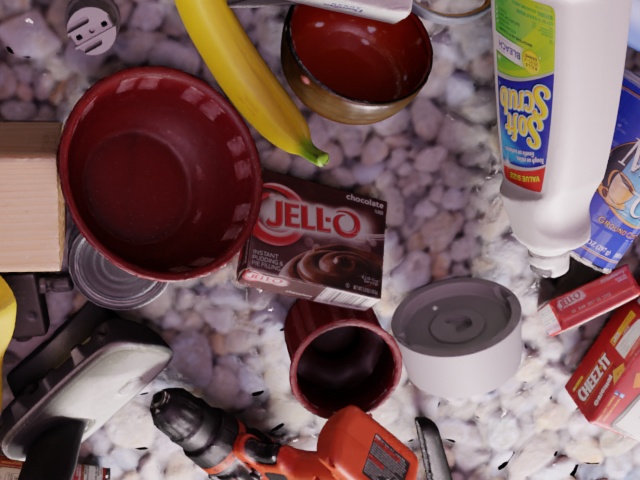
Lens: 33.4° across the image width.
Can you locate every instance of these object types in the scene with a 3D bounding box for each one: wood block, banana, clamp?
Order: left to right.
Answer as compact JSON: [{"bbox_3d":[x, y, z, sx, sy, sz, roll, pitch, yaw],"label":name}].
[{"bbox_3d":[-0.292,-0.033,0.777,0.206,0.090,0.091,-1,113,-9],"label":"wood block"},{"bbox_3d":[-0.059,-0.137,0.787,0.037,0.070,0.197,-44,108,-26],"label":"banana"},{"bbox_3d":[0.117,0.262,1.008,0.209,0.036,0.165,28,106,-22],"label":"clamp"}]

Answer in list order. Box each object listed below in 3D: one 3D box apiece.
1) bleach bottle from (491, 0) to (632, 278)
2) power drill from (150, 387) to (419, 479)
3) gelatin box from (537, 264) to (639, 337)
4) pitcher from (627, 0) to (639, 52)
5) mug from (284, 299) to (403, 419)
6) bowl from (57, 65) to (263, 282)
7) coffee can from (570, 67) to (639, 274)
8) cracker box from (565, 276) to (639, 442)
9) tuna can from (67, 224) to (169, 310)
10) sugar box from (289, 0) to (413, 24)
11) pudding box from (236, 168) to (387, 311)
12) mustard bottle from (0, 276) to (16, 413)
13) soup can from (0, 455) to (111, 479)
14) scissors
[{"bbox_3d":[0.165,-0.081,0.737,0.068,0.103,0.251,-20,125,-20],"label":"bleach bottle"},{"bbox_3d":[-0.028,0.174,0.876,0.184,0.188,0.057,42,56,-33],"label":"power drill"},{"bbox_3d":[0.227,0.052,0.909,0.073,0.089,0.030,-26,79,2],"label":"gelatin box"},{"bbox_3d":[0.291,-0.190,0.784,0.242,0.149,0.145,26,69,-20],"label":"pitcher"},{"bbox_3d":[0.019,0.100,0.894,0.093,0.081,0.117,-24,115,0],"label":"mug"},{"bbox_3d":[-0.125,-0.045,0.796,0.161,0.055,0.162,7,77,-32],"label":"bowl"},{"bbox_3d":[0.230,-0.059,0.851,0.102,0.103,0.140,28,106,-20],"label":"coffee can"},{"bbox_3d":[0.358,0.118,0.970,0.213,0.072,0.164,22,109,-19],"label":"cracker box"},{"bbox_3d":[-0.158,0.012,0.851,0.086,0.034,0.086,-4,114,-9],"label":"tuna can"},{"bbox_3d":[0.030,-0.246,0.734,0.093,0.048,0.176,9,89,-13],"label":"sugar box"},{"bbox_3d":[-0.006,0.001,0.843,0.113,0.090,0.039,15,152,-18],"label":"pudding box"},{"bbox_3d":[-0.291,0.103,0.837,0.096,0.058,0.192,30,124,19],"label":"mustard bottle"},{"bbox_3d":[-0.235,0.223,0.912,0.102,0.068,0.068,10,111,-13],"label":"soup can"},{"bbox_3d":[0.034,-0.202,0.774,0.201,0.016,0.096,4,81,-15],"label":"scissors"}]
